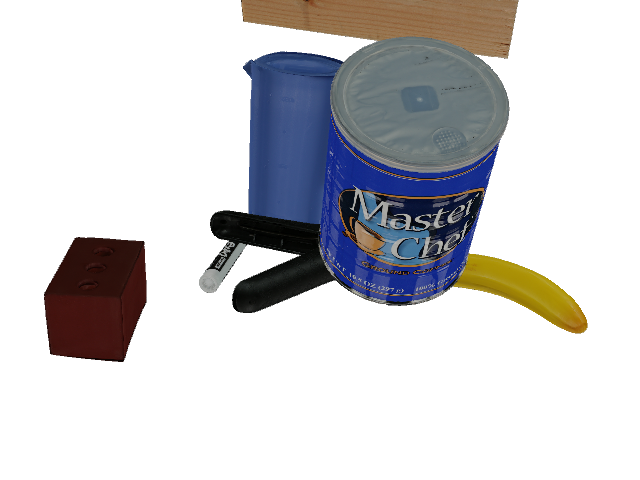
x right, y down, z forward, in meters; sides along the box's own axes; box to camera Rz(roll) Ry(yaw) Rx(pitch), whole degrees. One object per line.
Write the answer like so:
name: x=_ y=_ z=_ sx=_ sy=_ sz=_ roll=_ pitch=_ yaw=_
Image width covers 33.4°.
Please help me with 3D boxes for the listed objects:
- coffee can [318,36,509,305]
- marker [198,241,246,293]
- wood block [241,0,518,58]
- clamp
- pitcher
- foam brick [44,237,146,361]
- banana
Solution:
coffee can: x=0.053 y=-0.040 z=0.663 sx=0.102 sy=0.103 sz=0.140 roll=0 pitch=-37 yaw=-4
marker: x=-0.090 y=0.015 z=1.043 sx=0.020 sy=0.020 sz=0.121 roll=0 pitch=25 yaw=16
wood block: x=0.049 y=-0.211 z=0.803 sx=0.206 sy=0.090 sz=0.091 roll=10 pitch=-32 yaw=7
clamp: x=0.012 y=0.005 z=0.875 sx=0.209 sy=0.036 sz=0.165 roll=-7 pitch=25 yaw=-17
pitcher: x=-0.026 y=-0.123 z=1.430 sx=0.144 sy=0.243 sz=0.149 roll=-4 pitch=24 yaw=-22
foam brick: x=-0.154 y=0.040 z=0.739 sx=0.053 sy=0.051 sz=0.078 roll=4 pitch=30 yaw=2
banana: x=0.182 y=0.049 z=1.088 sx=0.198 sy=0.069 sz=0.037 roll=13 pitch=-38 yaw=26
